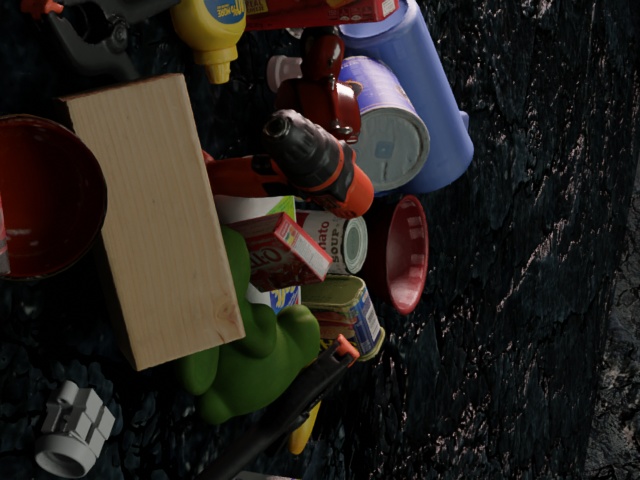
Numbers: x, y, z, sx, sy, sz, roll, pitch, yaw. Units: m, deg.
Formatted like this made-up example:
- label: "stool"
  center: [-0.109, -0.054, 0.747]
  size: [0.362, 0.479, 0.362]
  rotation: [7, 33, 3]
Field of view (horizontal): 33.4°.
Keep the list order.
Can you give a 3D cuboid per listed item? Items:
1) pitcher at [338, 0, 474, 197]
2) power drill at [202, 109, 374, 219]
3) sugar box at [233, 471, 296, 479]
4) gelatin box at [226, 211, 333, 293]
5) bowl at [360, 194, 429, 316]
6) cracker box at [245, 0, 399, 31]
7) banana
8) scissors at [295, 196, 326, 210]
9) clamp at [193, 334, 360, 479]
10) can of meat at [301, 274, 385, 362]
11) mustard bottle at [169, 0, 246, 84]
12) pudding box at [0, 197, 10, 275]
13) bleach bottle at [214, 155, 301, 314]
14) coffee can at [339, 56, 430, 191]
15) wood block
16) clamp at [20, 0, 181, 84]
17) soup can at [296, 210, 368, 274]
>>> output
- label: "pitcher"
  center: [0.095, -0.177, 1.343]
  size: [0.149, 0.145, 0.242]
  rotation: [-80, 154, -44]
- label: "power drill"
  center: [-0.063, -0.065, 0.921]
  size: [0.184, 0.188, 0.057]
  rotation: [40, 58, -62]
- label: "sugar box"
  center: [-0.023, 0.274, 1.058]
  size: [0.093, 0.176, 0.048]
  rotation: [-16, 105, -63]
- label: "gelatin box"
  center: [-0.045, 0.013, 0.987]
  size: [0.073, 0.089, 0.030]
  rotation: [46, 52, -30]
- label: "bowl"
  center: [0.094, 0.018, 1.428]
  size: [0.161, 0.055, 0.162]
  rotation: [3, 90, -65]
- label: "cracker box"
  center: [-0.022, -0.310, 1.009]
  size: [0.072, 0.164, 0.214]
  rotation: [-50, 137, -55]
- label: "banana"
  center: [-0.001, 0.157, 1.259]
  size: [0.197, 0.037, 0.069]
  rotation: [-64, 146, -40]
- label: "scissors"
  center: [-0.001, -0.073, 1.259]
  size: [0.201, 0.016, 0.096]
  rotation: [19, 76, -65]
- label: "clamp"
  center: [-0.039, 0.176, 1.055]
  size: [0.210, 0.036, 0.164]
  rotation: [-51, 167, 29]
- label: "can of meat"
  center: [0.013, 0.086, 1.208]
  size: [0.057, 0.102, 0.084]
  rotation: [-61, 143, -43]
- label: "mustard bottle"
  center: [-0.104, -0.237, 0.965]
  size: [0.096, 0.058, 0.191]
  rotation: [-44, 132, -60]
- label: "pudding box"
  center: [-0.251, -0.013, 0.650]
  size: [0.113, 0.039, 0.090]
  rotation: [-15, 107, -37]
- label: "bleach bottle"
  center: [-0.054, 0.046, 1.103]
  size: [0.102, 0.068, 0.251]
  rotation: [-48, 137, -51]
- label: "coffee can"
  center: [0.056, -0.133, 1.203]
  size: [0.140, 0.103, 0.103]
  rotation: [-108, -178, -56]
- label: "wood block"
  center: [-0.132, -0.018, 0.823]
  size: [0.090, 0.090, 0.206]
  rotation: [-17, 104, -17]
- label: "clamp"
  center: [-0.168, -0.174, 0.857]
  size: [0.171, 0.039, 0.120]
  rotation: [32, 63, -62]
- label: "soup can"
  center: [-0.008, 0.001, 1.150]
  size: [0.068, 0.102, 0.068]
  rotation: [3, 90, -65]
